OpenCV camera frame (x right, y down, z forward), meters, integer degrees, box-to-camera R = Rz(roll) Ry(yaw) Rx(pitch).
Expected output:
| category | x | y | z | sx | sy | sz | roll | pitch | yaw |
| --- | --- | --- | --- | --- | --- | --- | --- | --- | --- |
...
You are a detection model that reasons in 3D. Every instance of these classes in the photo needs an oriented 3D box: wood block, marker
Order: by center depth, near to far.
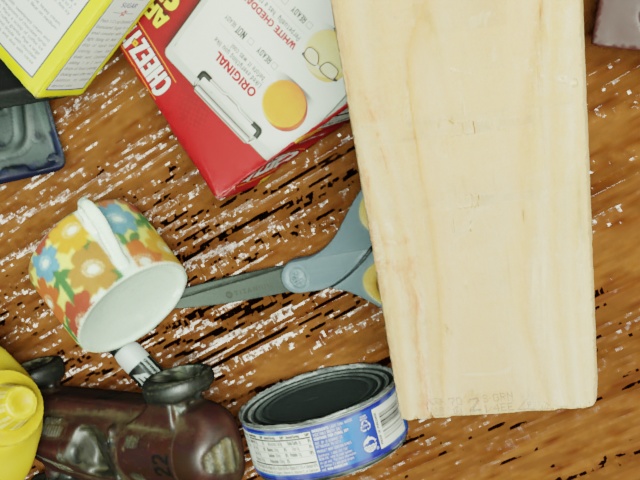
| category | x | y | z | sx | sy | sz | roll | pitch | yaw |
| --- | --- | --- | --- | --- | --- | --- | --- | --- | --- |
| wood block | 0.064 | -0.033 | 0.451 | 0.090 | 0.090 | 0.206 | -6 | 122 | 9 |
| marker | -0.095 | 0.088 | 0.636 | 0.121 | 0.020 | 0.020 | 45 | 114 | 7 |

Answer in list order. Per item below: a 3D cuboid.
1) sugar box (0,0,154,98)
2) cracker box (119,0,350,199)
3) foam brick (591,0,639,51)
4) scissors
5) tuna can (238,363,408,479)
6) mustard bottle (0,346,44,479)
| category | x | y | z | sx | sy | sz | roll | pitch | yaw |
| --- | --- | --- | --- | --- | --- | --- | --- | --- | --- |
| sugar box | -0.100 | -0.160 | 0.493 | 0.176 | 0.048 | 0.093 | -45 | 81 | 21 |
| cracker box | -0.003 | -0.147 | 0.518 | 0.214 | 0.072 | 0.164 | -34 | 87 | 26 |
| foam brick | 0.154 | -0.121 | 0.470 | 0.053 | 0.051 | 0.078 | 11 | 106 | 20 |
| scissors | -0.004 | 0.001 | 0.580 | 0.202 | 0.016 | 0.096 | 4 | 106 | 20 |
| tuna can | 0.002 | 0.096 | 0.562 | 0.086 | 0.086 | 0.034 | -11 | 100 | 24 |
| mustard bottle | -0.208 | 0.106 | 0.622 | 0.192 | 0.058 | 0.096 | -22 | 80 | 51 |
